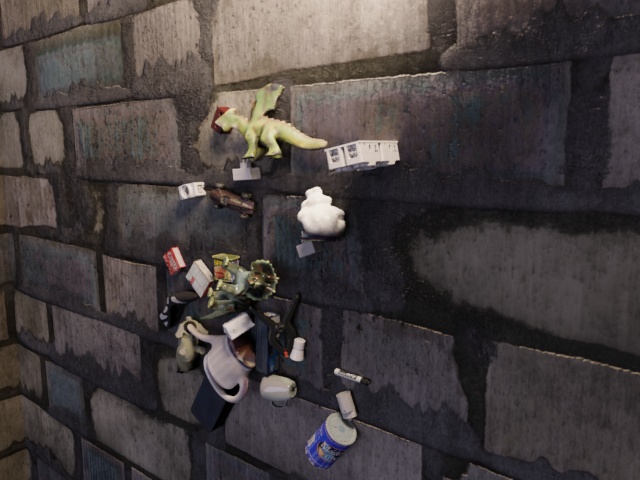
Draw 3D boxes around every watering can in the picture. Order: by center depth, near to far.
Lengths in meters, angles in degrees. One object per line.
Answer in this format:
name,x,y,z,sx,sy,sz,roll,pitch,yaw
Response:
watering can,-0.341,0.391,1.802,0.221,0.104,0.352,-45,66,22

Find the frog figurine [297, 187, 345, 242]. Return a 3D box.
frog figurine,0.005,-0.075,1.481,0.137,0.122,0.160,0,88,5

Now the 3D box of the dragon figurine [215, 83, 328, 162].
dragon figurine,-0.153,-0.365,1.579,0.409,0.122,0.244,-4,86,29
